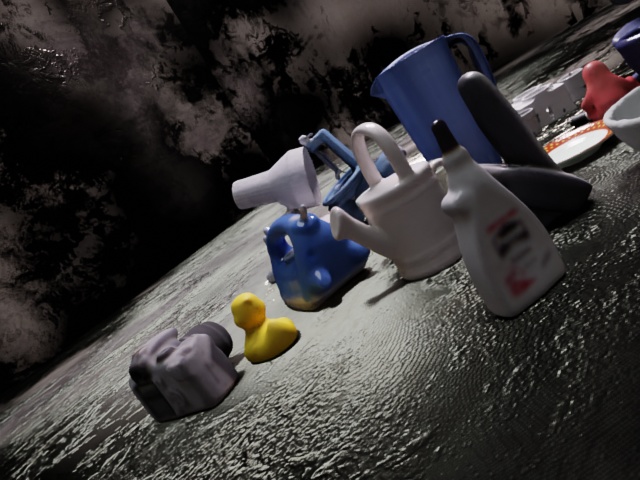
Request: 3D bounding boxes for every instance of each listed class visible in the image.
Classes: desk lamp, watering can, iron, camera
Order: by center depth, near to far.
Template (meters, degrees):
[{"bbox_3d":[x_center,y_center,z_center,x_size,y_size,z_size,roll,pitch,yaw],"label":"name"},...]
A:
[{"bbox_3d":[0.092,-0.052,0.699,0.173,0.194,0.100,-40,12,-36],"label":"watering can"},{"bbox_3d":[-0.174,0.158,0.772,0.142,0.101,0.137,-25,13,38],"label":"camera"},{"bbox_3d":[-0.037,0.021,0.897,0.119,0.141,0.257,-37,11,-25],"label":"iron"},{"bbox_3d":[-0.067,-0.055,1.155,0.203,0.213,0.118,-30,10,13],"label":"desk lamp"}]

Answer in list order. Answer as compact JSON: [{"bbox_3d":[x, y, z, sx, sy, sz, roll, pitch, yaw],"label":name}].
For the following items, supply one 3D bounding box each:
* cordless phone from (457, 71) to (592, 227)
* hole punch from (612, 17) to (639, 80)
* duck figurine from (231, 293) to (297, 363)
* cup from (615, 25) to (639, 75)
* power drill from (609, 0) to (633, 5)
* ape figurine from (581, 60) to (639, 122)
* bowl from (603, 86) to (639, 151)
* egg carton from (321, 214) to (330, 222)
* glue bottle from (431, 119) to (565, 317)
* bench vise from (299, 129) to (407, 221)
[{"bbox_3d":[0.203,-0.105,0.639,0.094,0.185,0.147,-33,10,-2],"label":"cordless phone"},{"bbox_3d":[0.544,-0.320,0.912,0.109,0.091,0.101,-35,10,-16],"label":"hole punch"},{"bbox_3d":[-0.083,0.111,0.768,0.078,0.086,0.104,-38,11,-27],"label":"duck figurine"},{"bbox_3d":[0.483,-0.260,0.797,0.091,0.095,0.117,-32,10,1],"label":"cup"},{"bbox_3d":[0.582,-0.429,0.982,0.230,0.208,0.075,-38,12,-29],"label":"power drill"},{"bbox_3d":[0.407,-0.214,0.816,0.077,0.092,0.076,-23,13,42],"label":"ape figurine"},{"bbox_3d":[0.369,-0.125,0.547,0.167,0.075,0.167,-31,10,6],"label":"bowl"},{"bbox_3d":[0.010,0.004,1.051,0.107,0.069,0.150,-34,10,-9],"label":"egg carton"},{"bbox_3d":[0.138,-0.024,0.483,0.078,0.173,0.037,-36,11,-20],"label":"glue bottle"},{"bbox_3d":[0.066,-0.150,1.184,0.208,0.220,0.121,-36,11,-20],"label":"bench vise"}]
